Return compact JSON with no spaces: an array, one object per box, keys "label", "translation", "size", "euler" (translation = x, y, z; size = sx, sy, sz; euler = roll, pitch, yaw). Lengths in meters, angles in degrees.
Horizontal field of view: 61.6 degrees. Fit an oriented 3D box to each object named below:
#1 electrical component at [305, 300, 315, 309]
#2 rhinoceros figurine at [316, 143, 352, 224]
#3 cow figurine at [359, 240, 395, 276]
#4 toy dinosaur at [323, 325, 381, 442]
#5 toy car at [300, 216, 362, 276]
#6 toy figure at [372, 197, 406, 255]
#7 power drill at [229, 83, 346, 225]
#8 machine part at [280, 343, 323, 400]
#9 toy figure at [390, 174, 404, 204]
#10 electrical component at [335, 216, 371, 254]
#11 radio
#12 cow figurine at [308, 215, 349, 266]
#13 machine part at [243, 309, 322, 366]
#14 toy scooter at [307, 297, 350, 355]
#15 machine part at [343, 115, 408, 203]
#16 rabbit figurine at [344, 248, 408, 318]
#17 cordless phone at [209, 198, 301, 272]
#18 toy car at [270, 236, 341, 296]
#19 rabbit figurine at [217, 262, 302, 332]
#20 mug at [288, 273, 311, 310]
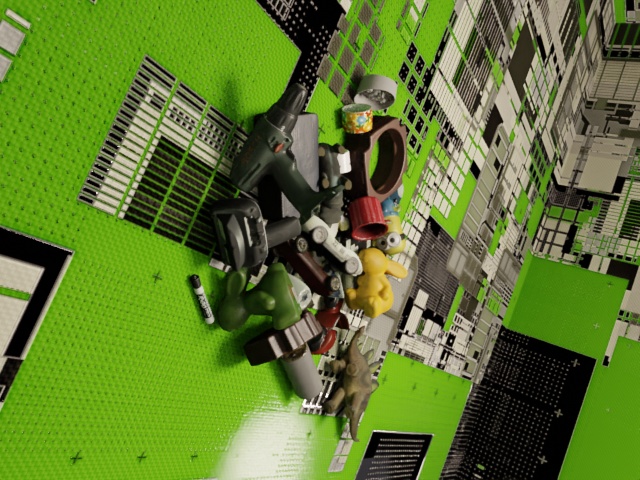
[{"label":"electrical component","translation":[-0.052,0.148,1.319],"size":[0.078,0.045,0.102],"euler":[-47,143,12]},{"label":"rhinoceros figurine","translation":[0.017,-0.131,1.239],"size":[0.073,0.112,0.190],"euler":[-8,93,-23]},{"label":"cow figurine","translation":[0.161,0.082,1.543],"size":[0.127,0.086,0.194],"euler":[-23,120,-40]},{"label":"toy dinosaur","translation":[0.107,0.450,1.611],"size":[0.198,0.105,0.470],"euler":[-25,128,-51]},{"label":"toy car","translation":[0.021,0.016,1.230],"size":[0.201,0.074,0.056],"euler":[43,69,-27]},{"label":"toy figure","translation":[0.188,-0.048,1.478],"size":[0.089,0.082,0.180],"euler":[4,67,-41]},{"label":"power drill","translation":[-0.048,-0.146,1.013],"size":[0.232,0.207,0.086],"euler":[-43,-172,19]},{"label":"machine part","translation":[-0.049,0.329,1.368],"size":[0.079,0.079,0.242],"euler":[-47,139,-32]},{"label":"toy figure","translation":[0.212,-0.172,1.532],"size":[0.064,0.058,0.154],"euler":[-95,-169,-78]},{"label":"electrical component","translation":[0.080,-0.003,1.420],"size":[0.134,0.058,0.114],"euler":[-24,121,-47]},{"label":"radio","translation":[-0.067,-0.159,1.145],"size":[0.131,0.073,0.229],"euler":[-28,127,-46]},{"label":"cow figurine","translation":[-0.002,-0.003,1.300],"size":[0.098,0.068,0.167],"euler":[45,64,-46]},{"label":"machine part","translation":[-0.085,0.218,1.202],"size":[0.179,0.179,0.056],"euler":[-27,89,-46]},{"label":"toy scooter","translation":[0.027,0.235,1.436],"size":[0.184,0.075,0.135],"euler":[-63,145,-22]},{"label":"machine part","translation":[0.142,-0.208,1.394],"size":[0.201,0.087,0.200],"euler":[-38,132,-37]},{"label":"rabbit figurine","translation":[0.151,0.100,1.417],"size":[0.162,0.122,0.173],"euler":[-16,106,-25]},{"label":"cordless phone","translation":[-0.118,-0.030,1.072],"size":[0.184,0.089,0.146],"euler":[-24,124,-26]},{"label":"toy car","translation":[-0.032,0.056,1.233],"size":[0.202,0.089,0.053],"euler":[51,51,-29]},{"label":"rabbit figurine","translation":[-0.140,0.125,1.109],"size":[0.121,0.170,0.159],"euler":[-99,168,-80]},{"label":"mug","translation":[-0.073,0.128,1.225],"size":[0.081,0.107,0.109],"euler":[-39,131,-36]}]
